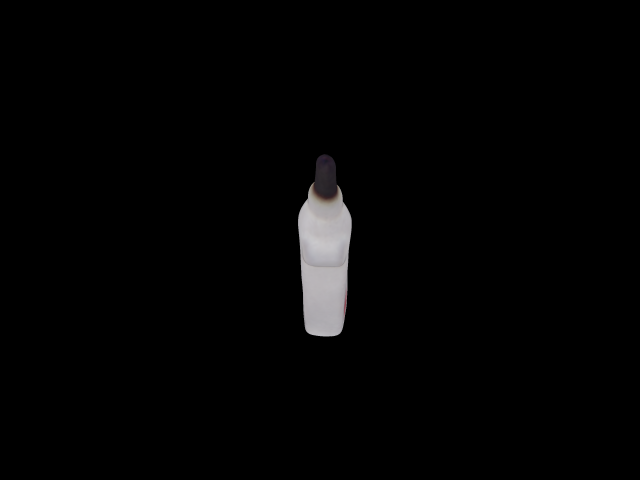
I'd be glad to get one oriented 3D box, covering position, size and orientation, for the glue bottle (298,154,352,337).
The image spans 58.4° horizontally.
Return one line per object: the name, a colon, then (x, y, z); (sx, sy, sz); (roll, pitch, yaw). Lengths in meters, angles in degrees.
glue bottle: (0.004, 0.001, 0.400); (0.037, 0.173, 0.078); (0, 58, 0)
